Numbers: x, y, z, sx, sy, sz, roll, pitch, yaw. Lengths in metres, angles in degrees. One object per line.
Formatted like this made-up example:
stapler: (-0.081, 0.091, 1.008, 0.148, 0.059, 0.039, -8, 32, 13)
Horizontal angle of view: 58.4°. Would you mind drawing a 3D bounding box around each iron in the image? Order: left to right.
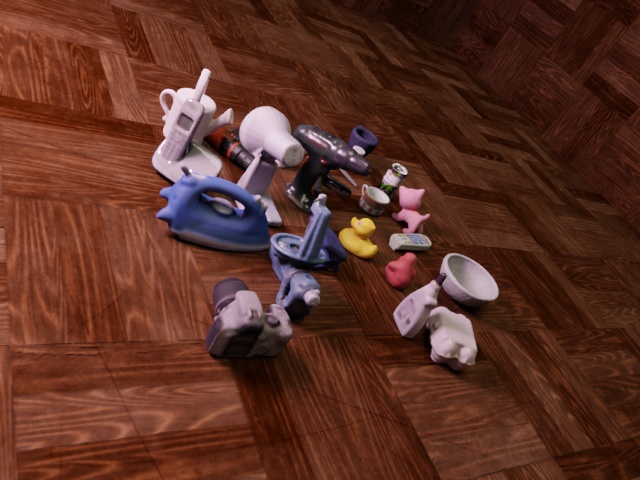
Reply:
iron: (-0.197, -0.066, 1.190, 0.259, 0.141, 0.118, 16, 36, -23)

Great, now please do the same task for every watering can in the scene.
watering can: (-0.298, -0.325, 1.398, 0.173, 0.194, 0.100, 10, 39, -30)

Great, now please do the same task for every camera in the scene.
camera: (-0.131, 0.130, 1.026, 0.144, 0.100, 0.136, 9, 40, -32)

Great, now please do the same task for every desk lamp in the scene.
desk lamp: (-0.120, -0.176, 1.333, 0.118, 0.213, 0.202, 4, 42, -37)

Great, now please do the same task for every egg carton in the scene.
egg carton: (0.293, 0.220, 1.292, 0.107, 0.069, 0.150, 23, 34, -14)

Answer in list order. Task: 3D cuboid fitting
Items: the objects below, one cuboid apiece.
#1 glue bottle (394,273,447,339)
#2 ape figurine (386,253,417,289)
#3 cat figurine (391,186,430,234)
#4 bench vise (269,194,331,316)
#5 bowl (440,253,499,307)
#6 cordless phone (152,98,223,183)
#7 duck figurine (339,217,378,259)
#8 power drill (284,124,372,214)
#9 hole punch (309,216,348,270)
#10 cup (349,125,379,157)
glue bottle: (0.225, 0.134, 1.251, 0.037, 0.173, 0.078, 14, 37, -26)
ape figurine: (0.205, 0.069, 1.396, 0.078, 0.092, 0.076, 28, 33, -7)
cat figurine: (0.265, -0.091, 1.632, 0.067, 0.117, 0.127, -2, 46, -41)
bench vise: (-0.017, 0.031, 1.141, 0.122, 0.219, 0.207, -3, 47, -42)
bowl: (0.374, 0.117, 1.490, 0.168, 0.074, 0.167, 22, 34, -16)
cordless phone: (-0.277, -0.207, 1.268, 0.147, 0.185, 0.094, 32, 33, 0)
duck figurine: (0.107, -0.011, 1.424, 0.104, 0.086, 0.078, 41, 34, 14)
power drill: (0.004, -0.173, 1.438, 0.229, 0.208, 0.076, 44, 35, 18)
hole punch: (0.012, 0.005, 1.319, 0.101, 0.091, 0.108, 4, 42, -36)
cup: (0.121, -0.302, 1.810, 0.092, 0.095, 0.117, 15, 37, -25)
